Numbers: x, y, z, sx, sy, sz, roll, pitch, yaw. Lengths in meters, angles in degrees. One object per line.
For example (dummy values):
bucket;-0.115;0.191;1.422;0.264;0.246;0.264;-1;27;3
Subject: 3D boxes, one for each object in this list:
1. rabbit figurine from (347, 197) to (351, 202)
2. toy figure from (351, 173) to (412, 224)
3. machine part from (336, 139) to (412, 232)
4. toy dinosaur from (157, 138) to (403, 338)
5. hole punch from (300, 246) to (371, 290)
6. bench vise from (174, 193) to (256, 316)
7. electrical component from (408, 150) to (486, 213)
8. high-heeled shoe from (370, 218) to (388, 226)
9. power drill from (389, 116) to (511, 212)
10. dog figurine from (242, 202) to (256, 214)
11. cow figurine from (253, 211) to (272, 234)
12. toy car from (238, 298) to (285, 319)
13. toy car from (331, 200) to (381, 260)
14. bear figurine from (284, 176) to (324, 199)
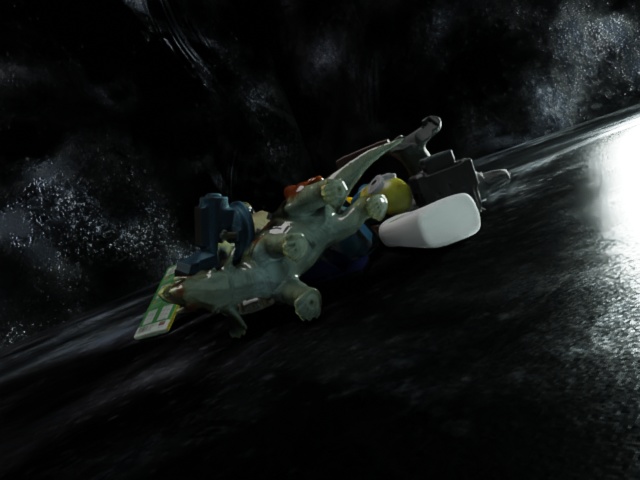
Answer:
rabbit figurine;0.117;-0.089;1.402;0.173;0.122;0.162;-12;-9;-13
toy figure;0.117;-0.077;1.066;0.082;0.089;0.180;-66;10;-20
machine part;0.138;-0.122;1.280;0.201;0.201;0.087;-22;2;13
toy dinosaur;-0.038;-0.005;0.759;0.192;0.131;0.405;-3;34;47
hole punch;0.011;0.027;0.878;0.116;0.092;0.142;-24;8;14
bench vise;-0.145;0.023;1.009;0.240;0.223;0.129;-4;-4;-36
electrical component;0.233;-0.096;1.001;0.115;0.134;0.058;-22;7;-7
high-heeled shoe;0.132;-0.020;1.184;0.248;0.145;0.086;-50;-9;-2
power drill;0.247;-0.142;1.078;0.232;0.207;0.086;-30;31;8
dog figurine;-0.209;0.019;1.281;0.172;0.190;0.121;-28;8;-42
cow figurine;-0.154;-0.014;1.153;0.085;0.127;0.195;-37;-1;30
toy car;-0.086;0.078;0.885;0.074;0.056;0.202;-20;4;12
toy car;0.047;-0.004;1.001;0.103;0.109;0.161;-38;-6;7
bear figurine;-0.027;-0.069;1.040;0.120;0.132;0.195;-60;-27;3
